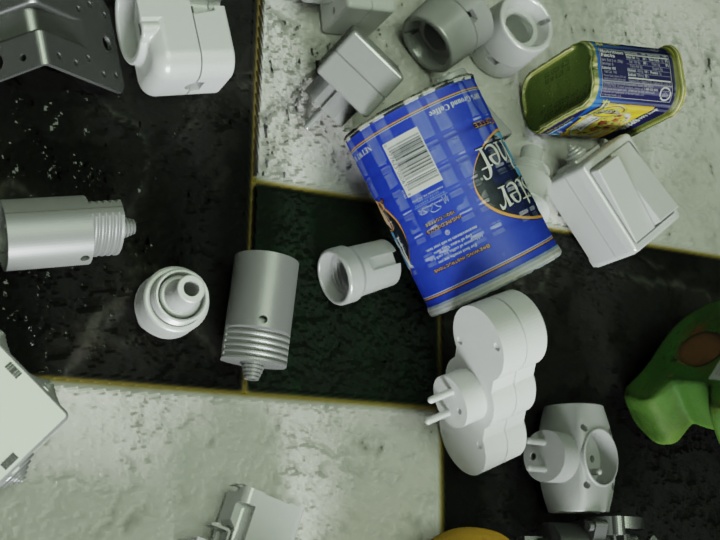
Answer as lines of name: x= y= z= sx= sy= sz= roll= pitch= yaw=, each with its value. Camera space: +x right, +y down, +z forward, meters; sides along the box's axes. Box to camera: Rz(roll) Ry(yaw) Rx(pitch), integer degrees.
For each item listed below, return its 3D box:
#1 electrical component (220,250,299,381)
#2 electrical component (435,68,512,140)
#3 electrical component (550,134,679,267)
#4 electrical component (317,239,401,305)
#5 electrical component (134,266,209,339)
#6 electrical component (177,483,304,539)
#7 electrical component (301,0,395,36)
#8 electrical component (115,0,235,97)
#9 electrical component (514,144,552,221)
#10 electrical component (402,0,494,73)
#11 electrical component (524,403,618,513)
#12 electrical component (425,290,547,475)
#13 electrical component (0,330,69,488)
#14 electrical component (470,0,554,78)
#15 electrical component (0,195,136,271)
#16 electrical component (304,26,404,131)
electrical component: x=-0.066 y=0.032 z=0.703 sx=0.043 sy=0.043 sz=0.081 roll=13 pitch=72 yaw=-23
electrical component: x=0.080 y=-0.119 z=0.817 sx=0.044 sy=0.044 sz=0.065 roll=-29 pitch=86 yaw=-29
electrical component: x=0.197 y=-0.061 z=0.847 sx=0.062 sy=0.061 sz=0.096 roll=-35 pitch=94 yaw=-29
electrical component: x=0.000 y=0.000 z=0.747 sx=0.046 sy=0.040 sz=0.040 roll=-16 pitch=84 yaw=-34
electrical component: x=-0.115 y=0.018 z=0.672 sx=0.043 sy=0.062 sz=0.043 roll=7 pitch=73 yaw=-25
electrical component: x=-0.068 y=0.170 z=0.668 sx=0.081 sy=0.042 sz=0.063 roll=26 pitch=63 yaw=-19
electrical component: x=-0.021 y=-0.213 z=0.786 sx=0.077 sy=0.047 sz=0.065 roll=0 pitch=77 yaw=-26
electrical component: x=-0.127 y=-0.167 z=0.719 sx=0.059 sy=0.054 sz=0.095 roll=-9 pitch=81 yaw=-28
electrical component: x=0.126 y=-0.067 z=0.825 sx=0.048 sy=0.048 sz=0.062 roll=27 pitch=60 yaw=-18
electrical component: x=0.066 y=-0.183 z=0.819 sx=0.047 sy=0.055 sz=0.055 roll=-42 pitch=97 yaw=-25
electrical component: x=0.145 y=0.135 z=0.775 sx=0.079 sy=0.044 sz=0.077 roll=13 pitch=70 yaw=-41
electrical component: x=0.074 y=0.082 z=0.719 sx=0.074 sy=0.138 sz=0.052 roll=-18 pitch=42 yaw=-28
electrical component: x=-0.227 y=0.084 z=0.607 sx=0.099 sy=0.048 sz=0.099 roll=48 pitch=62 yaw=-8
electrical component: x=0.119 y=-0.186 z=0.849 sx=0.055 sy=0.047 sz=0.055 roll=7 pitch=74 yaw=-25
electrical component: x=-0.179 y=-0.024 z=0.662 sx=0.081 sy=0.043 sz=0.043 roll=-6 pitch=79 yaw=-27
electrical component: x=-0.013 y=-0.128 z=0.759 sx=0.047 sy=0.083 sz=0.075 roll=42 pitch=101 yaw=-11
